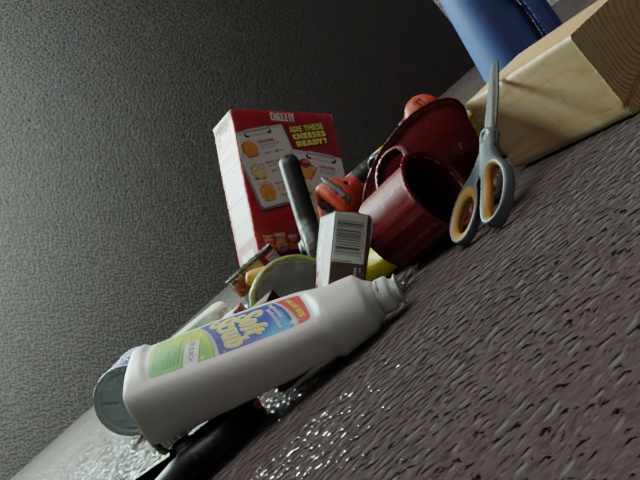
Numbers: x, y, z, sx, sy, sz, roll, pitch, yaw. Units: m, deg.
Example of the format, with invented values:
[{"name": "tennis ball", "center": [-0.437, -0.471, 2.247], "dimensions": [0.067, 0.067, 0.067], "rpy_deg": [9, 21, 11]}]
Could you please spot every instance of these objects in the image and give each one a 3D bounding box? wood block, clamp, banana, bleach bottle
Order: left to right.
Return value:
[{"name": "clamp", "center": [-0.119, 0.193, 0.922], "dimensions": [0.171, 0.039, 0.120], "rpy_deg": [-36, 11, -39]}, {"name": "bleach bottle", "center": [-0.045, 0.089, 0.927], "dimensions": [0.251, 0.068, 0.102], "rpy_deg": [-25, 22, 9]}, {"name": "clamp", "center": [-0.008, 0.002, 1.262], "dimensions": [0.036, 0.164, 0.210], "rpy_deg": [-17, 29, -2]}, {"name": "banana", "center": [0.015, 0.030, 1.144], "dimensions": [0.198, 0.069, 0.037], "rpy_deg": [-15, 52, 32]}, {"name": "wood block", "center": [0.235, -0.148, 1.001], "dimensions": [0.090, 0.090, 0.206], "rpy_deg": [-42, 5, -19]}]

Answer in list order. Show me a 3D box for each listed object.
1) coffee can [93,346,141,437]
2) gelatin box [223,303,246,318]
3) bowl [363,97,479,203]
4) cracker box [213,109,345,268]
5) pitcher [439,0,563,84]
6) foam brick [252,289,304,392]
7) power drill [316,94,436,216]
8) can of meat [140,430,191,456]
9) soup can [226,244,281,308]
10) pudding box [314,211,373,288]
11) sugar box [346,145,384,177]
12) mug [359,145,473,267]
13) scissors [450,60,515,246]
[{"name": "coffee can", "center": [-0.266, 0.219, 1.563], "dimensions": [0.103, 0.103, 0.140], "rpy_deg": [-40, 4, 4]}, {"name": "gelatin box", "center": [-0.086, 0.118, 1.202], "dimensions": [0.030, 0.073, 0.089], "rpy_deg": [-38, 4, 20]}, {"name": "bowl", "center": [0.121, -0.068, 1.131], "dimensions": [0.161, 0.055, 0.162], "rpy_deg": [-33, -35, -28]}, {"name": "cracker box", "center": [-0.045, -0.066, 1.452], "dimensions": [0.163, 0.214, 0.072], "rpy_deg": [-1, -21, -32]}, {"name": "pitcher", "center": [0.245, -0.295, 1.411], "dimensions": [0.149, 0.243, 0.144], "rpy_deg": [-29, 8, 36]}, {"name": "foam brick", "center": [-0.041, 0.094, 1.009], "dimensions": [0.051, 0.078, 0.053], "rpy_deg": [-42, 4, 9]}, {"name": "power drill", "center": [0.082, -0.070, 1.313], "dimensions": [0.187, 0.057, 0.184], "rpy_deg": [-41, -31, -19]}, {"name": "can of meat", "center": [-0.132, 0.175, 1.139], "dimensions": [0.084, 0.057, 0.102], "rpy_deg": [-33, 9, 46]}, {"name": "soup can", "center": [-0.051, 0.064, 1.240], "dimensions": [0.068, 0.102, 0.068], "rpy_deg": [-41, 4, 3]}, {"name": "pudding box", "center": [0.018, 0.032, 1.001], "dimensions": [0.090, 0.039, 0.113], "rpy_deg": [168, 110, -80]}, {"name": "sugar box", "center": [0.053, -0.045, 1.544], "dimensions": [0.176, 0.093, 0.048], "rpy_deg": [-39, 3, 18]}, {"name": "mug", "center": [0.086, -0.037, 1.040], "dimensions": [0.093, 0.117, 0.082], "rpy_deg": [-1, -32, -43]}, {"name": "scissors", "center": [0.145, -0.074, 0.976], "dimensions": [0.096, 0.016, 0.201], "rpy_deg": [-54, 22, 37]}]
